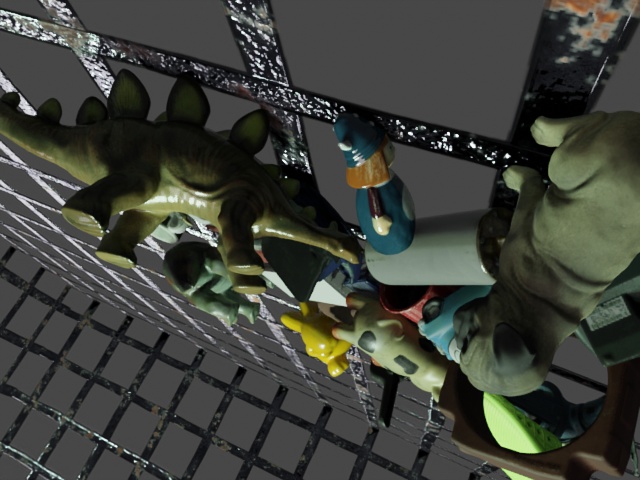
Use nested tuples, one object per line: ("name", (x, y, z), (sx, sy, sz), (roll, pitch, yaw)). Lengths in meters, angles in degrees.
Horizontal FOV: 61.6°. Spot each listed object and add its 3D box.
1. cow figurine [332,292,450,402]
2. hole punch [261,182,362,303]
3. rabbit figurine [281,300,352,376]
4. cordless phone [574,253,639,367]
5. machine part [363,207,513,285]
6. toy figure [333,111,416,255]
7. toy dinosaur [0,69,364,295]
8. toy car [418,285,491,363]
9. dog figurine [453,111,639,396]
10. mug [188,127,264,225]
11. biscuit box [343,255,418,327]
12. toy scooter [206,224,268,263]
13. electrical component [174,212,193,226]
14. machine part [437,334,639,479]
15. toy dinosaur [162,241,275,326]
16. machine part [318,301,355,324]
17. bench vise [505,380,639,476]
("cow figurine", (0.123, 0.152, 0.742), (0.194, 0.085, 0.127), (42, 160, -32))
("hole punch", (-0.001, -0.002, 0.662), (0.142, 0.092, 0.115), (53, 139, 32))
("rabbit figurine", (0.009, 0.171, 1.037), (0.162, 0.122, 0.173), (45, -177, 13))
("cordless phone", (0.317, 0.057, 0.482), (0.184, 0.089, 0.146), (15, 140, -42))
("machine part", (0.128, 0.010, 0.579), (0.079, 0.079, 0.243), (38, 157, -27))
("toy figure", (0.054, -0.056, 0.520), (0.064, 0.058, 0.154), (51, 166, 55))
("toy dinosaur", (-0.171, -0.073, 0.551), (0.471, 0.198, 0.105), (18, 150, -7))
("toy car", (0.195, 0.096, 0.590), (0.162, 0.103, 0.109), (-31, 128, 18))
("dog figurine", (0.179, 0.018, 0.383), (0.121, 0.190, 0.172), (23, 157, 10))
("mug", (-0.132, -0.077, 0.649), (0.107, 0.109, 0.081), (41, 161, -3))
("biscuit box", (0.134, 0.087, 0.773), (0.202, 0.059, 0.063), (35, 156, -20))
("toy scooter", (-0.091, -0.003, 0.807), (0.184, 0.075, 0.135), (15, 157, 34))
("electrical component", (-0.164, -0.069, 0.716), (0.078, 0.102, 0.045), (54, 152, -2))
("machine part", (0.257, 0.173, 0.633), (0.202, 0.201, 0.087), (4, 152, 44))
("toy dinosaur", (-0.196, 0.058, 0.913), (0.192, 0.131, 0.404), (18, 169, 15))
("machine part", (0.088, 0.119, 0.907), (0.179, 0.056, 0.179), (22, 158, 9))
("bench vise", (0.369, 0.276, 0.866), (0.240, 0.129, 0.223), (26, 156, -11))
